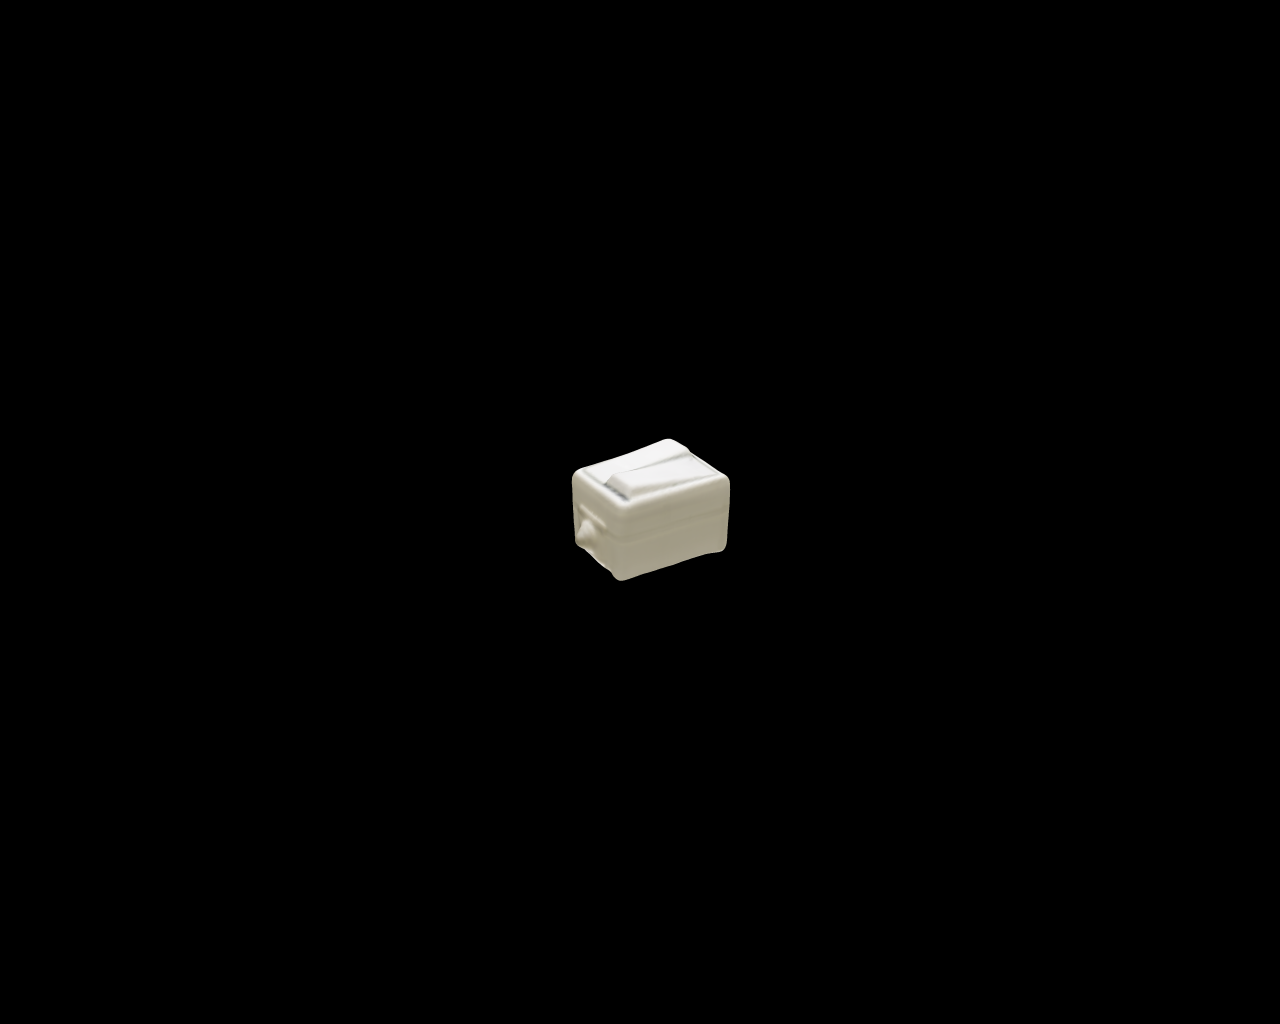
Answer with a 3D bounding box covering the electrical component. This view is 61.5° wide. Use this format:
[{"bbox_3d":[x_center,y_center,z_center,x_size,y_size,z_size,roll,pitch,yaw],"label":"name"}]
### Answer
[{"bbox_3d":[0.001,-0.003,0.650,0.096,0.061,0.062,-16,32,-27],"label":"electrical component"}]
